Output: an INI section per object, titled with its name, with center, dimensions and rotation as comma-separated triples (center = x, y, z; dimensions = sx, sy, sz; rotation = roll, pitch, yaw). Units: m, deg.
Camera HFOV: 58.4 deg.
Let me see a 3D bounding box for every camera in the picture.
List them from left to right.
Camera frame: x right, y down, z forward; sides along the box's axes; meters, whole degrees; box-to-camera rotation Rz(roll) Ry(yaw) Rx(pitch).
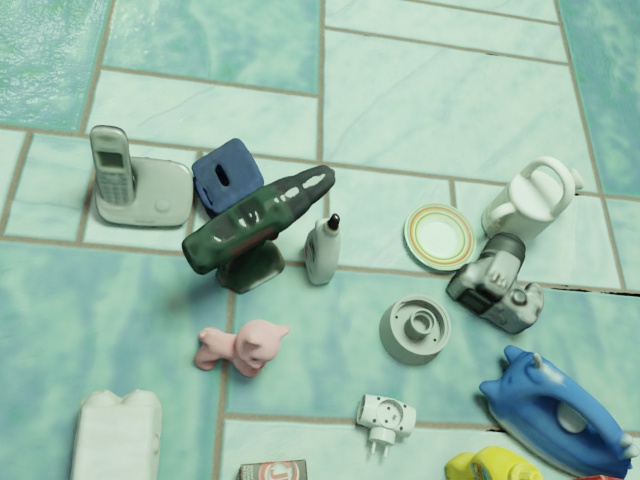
[camera]
center = 0.306, 0.059, 0.942
dimensions = 0.143, 0.101, 0.137
rotation = 33, 62, 5

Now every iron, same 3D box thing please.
[iron]
center = 0.371, 0.260, 0.833
dimensions = 0.258, 0.141, 0.119
rotation = 39, 63, 9

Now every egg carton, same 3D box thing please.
[egg carton]
center = -0.261, 0.270, 0.739
dimensions = 0.107, 0.069, 0.150
rotation = 1, 64, -11

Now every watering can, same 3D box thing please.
[watering can]
center = 0.363, -0.073, 0.965
dimensions = 0.101, 0.194, 0.173
rotation = 41, 64, 10

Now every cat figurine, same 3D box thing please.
[cat figurine]
center = -0.110, 0.145, 0.805
dimensions = 0.128, 0.117, 0.067
rotation = 9, 63, -7

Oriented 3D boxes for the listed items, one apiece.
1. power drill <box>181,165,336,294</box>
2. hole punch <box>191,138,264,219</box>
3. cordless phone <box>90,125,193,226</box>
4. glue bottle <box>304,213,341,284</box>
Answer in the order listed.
[power drill]
center = -0.089, -0.007, 0.833
dimensions = 0.230, 0.208, 0.075
rotation = -30, 73, -23
[hole punch]
center = -0.151, -0.095, 0.930
dimensions = 0.101, 0.091, 0.108
rotation = -24, 71, -21
[cordless phone]
center = -0.265, -0.098, 0.854
dimensions = 0.148, 0.185, 0.094
rotation = 1, 64, -11
[glue bottle]
center = 0.008, 0.003, 0.867
dimensions = 0.037, 0.173, 0.078
rotation = -9, 66, -15
